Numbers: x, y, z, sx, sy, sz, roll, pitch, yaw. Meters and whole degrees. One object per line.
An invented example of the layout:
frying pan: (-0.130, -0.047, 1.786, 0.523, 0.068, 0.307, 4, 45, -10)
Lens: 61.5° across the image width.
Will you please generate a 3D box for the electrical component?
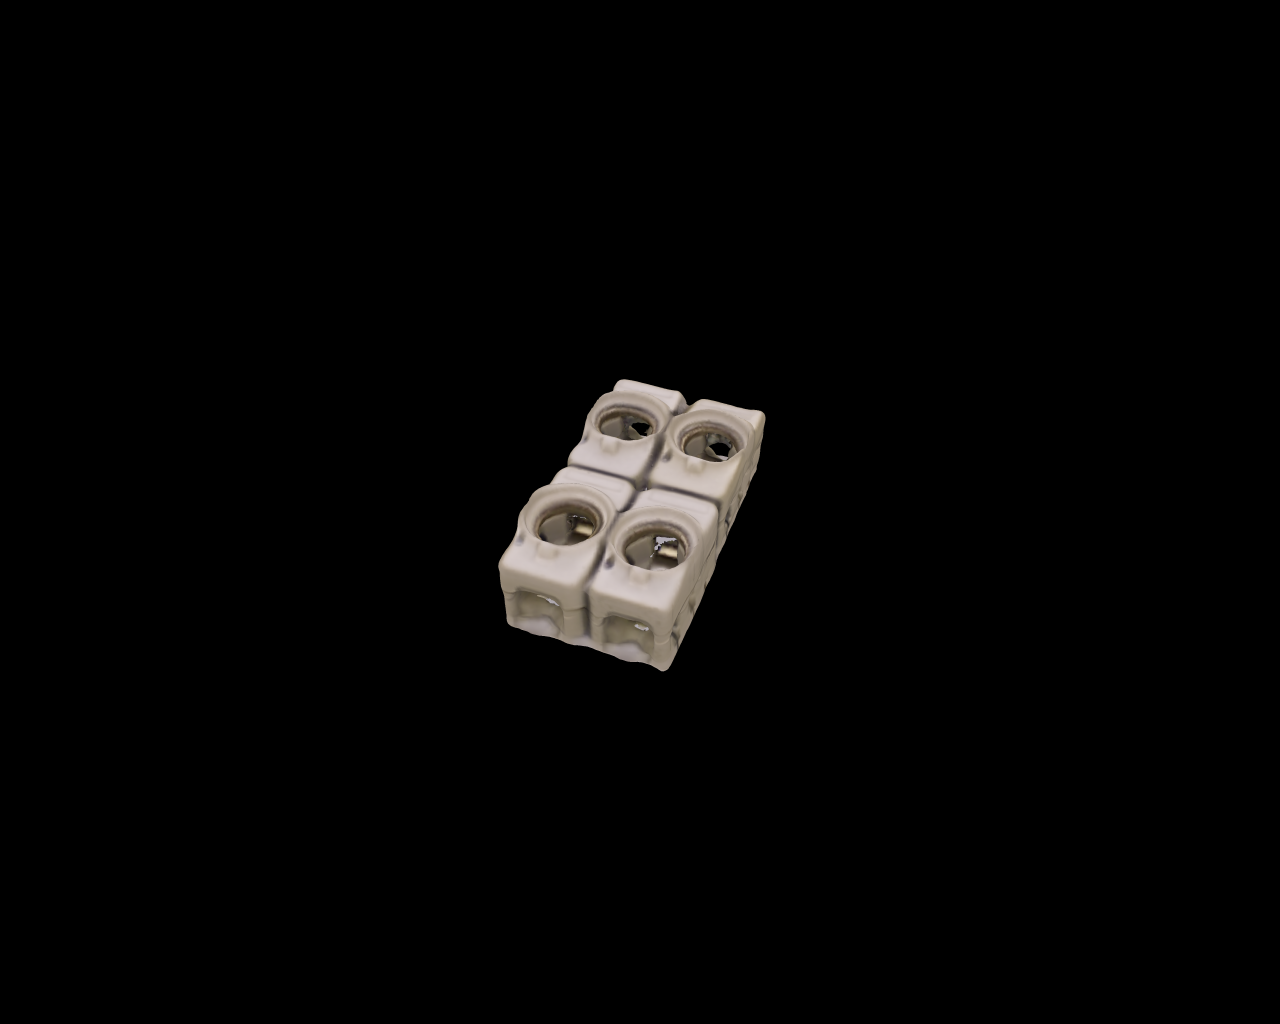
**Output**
electrical component: (0.001, -0.003, 0.650, 0.105, 0.060, 0.186, 15, 47, 15)
